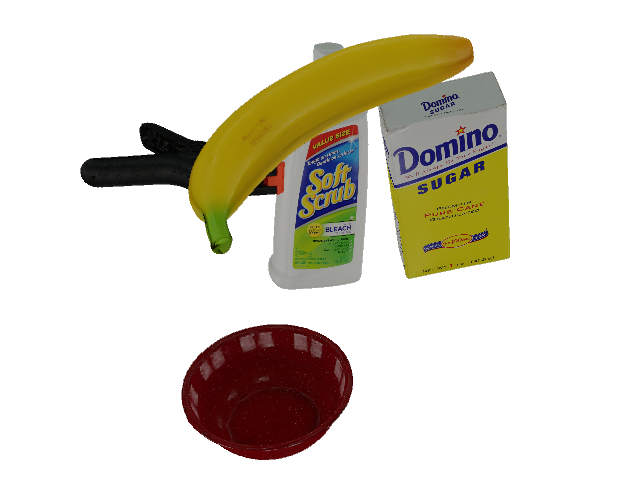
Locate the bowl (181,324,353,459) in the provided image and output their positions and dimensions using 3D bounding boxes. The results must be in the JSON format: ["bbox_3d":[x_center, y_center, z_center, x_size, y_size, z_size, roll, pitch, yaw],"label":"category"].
[{"bbox_3d":[-0.047,0.153,1.008,0.162,0.055,0.162,-5,38,3],"label":"bowl"}]

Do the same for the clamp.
[{"bbox_3d":[-0.118,-0.063,0.924,0.172,0.039,0.120,12,34,26],"label":"clamp"}]

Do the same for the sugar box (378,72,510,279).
[{"bbox_3d":[0.102,-0.047,0.853,0.093,0.048,0.176,-12,-40,1],"label":"sugar box"}]

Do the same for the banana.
[{"bbox_3d":[-0.004,-0.063,0.574,0.070,0.197,0.037,38,-26,25],"label":"banana"}]

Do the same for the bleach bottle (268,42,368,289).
[{"bbox_3d":[-0.002,-0.076,1.091,0.102,0.251,0.068,-4,27,-11],"label":"bleach bottle"}]
